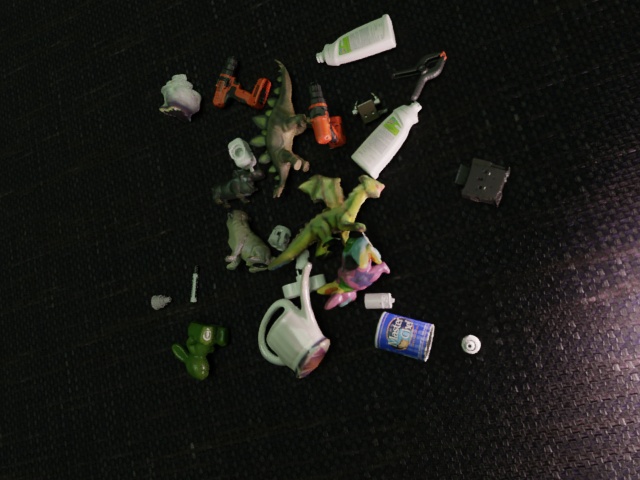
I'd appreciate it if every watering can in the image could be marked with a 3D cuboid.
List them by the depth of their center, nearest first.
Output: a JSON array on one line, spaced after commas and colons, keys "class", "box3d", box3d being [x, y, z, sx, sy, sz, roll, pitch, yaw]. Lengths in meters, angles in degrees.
[{"class": "watering can", "box3d": [-0.059, 0.252, 1.504, 0.227, 0.104, 0.342, 42, 116, 21]}]

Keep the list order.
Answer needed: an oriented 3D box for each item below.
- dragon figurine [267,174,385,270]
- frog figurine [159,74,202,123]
[{"class": "dragon figurine", "box3d": [0.005, -0.078, 1.549, 0.409, 0.120, 0.247, -19, 68, 6]}, {"class": "frog figurine", "box3d": [-0.478, -0.509, 1.790, 0.137, 0.121, 0.161, 13, 76, -12]}]
